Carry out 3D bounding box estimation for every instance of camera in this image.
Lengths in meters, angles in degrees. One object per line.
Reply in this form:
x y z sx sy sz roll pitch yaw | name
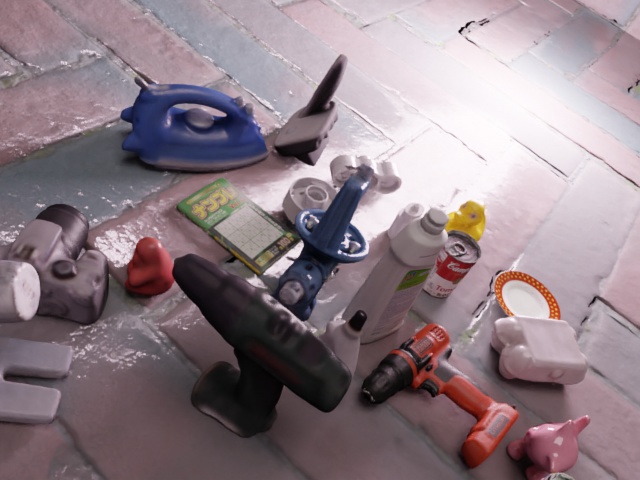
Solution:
-0.334 0.017 0.735 0.143 0.100 0.137 17 46 -9 | camera

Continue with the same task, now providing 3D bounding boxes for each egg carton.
0.348 0.177 0.910 0.150 0.069 0.107 8 48 -17 | egg carton

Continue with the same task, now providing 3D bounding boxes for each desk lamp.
-0.366 0.087 0.579 0.203 0.213 0.118 10 47 -15 | desk lamp

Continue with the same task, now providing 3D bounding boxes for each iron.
-0.196 -0.202 0.961 0.259 0.141 0.118 0 51 -23 | iron

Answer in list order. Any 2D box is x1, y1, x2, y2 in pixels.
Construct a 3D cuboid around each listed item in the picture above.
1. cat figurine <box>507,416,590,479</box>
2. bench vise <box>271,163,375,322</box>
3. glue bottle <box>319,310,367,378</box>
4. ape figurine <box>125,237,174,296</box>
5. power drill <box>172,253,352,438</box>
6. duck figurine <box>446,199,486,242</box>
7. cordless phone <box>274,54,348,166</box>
0.320 0.276 0.777 0.128 0.117 0.067 -17 59 -34 | cat figurine
0.019 0.007 0.814 0.121 0.219 0.207 18 46 -7 | bench vise
0.024 0.139 0.731 0.037 0.173 0.078 -9 55 -30 | glue bottle
-0.231 0.030 0.774 0.076 0.092 0.078 31 45 5 | ape figurine
-0.084 0.137 0.661 0.229 0.208 0.076 30 45 4 | power drill
0.276 -0.040 1.062 0.105 0.086 0.077 -17 59 -34 | duck figurine
-0.008 -0.244 1.050 0.094 0.185 0.147 22 45 -3 | cordless phone
